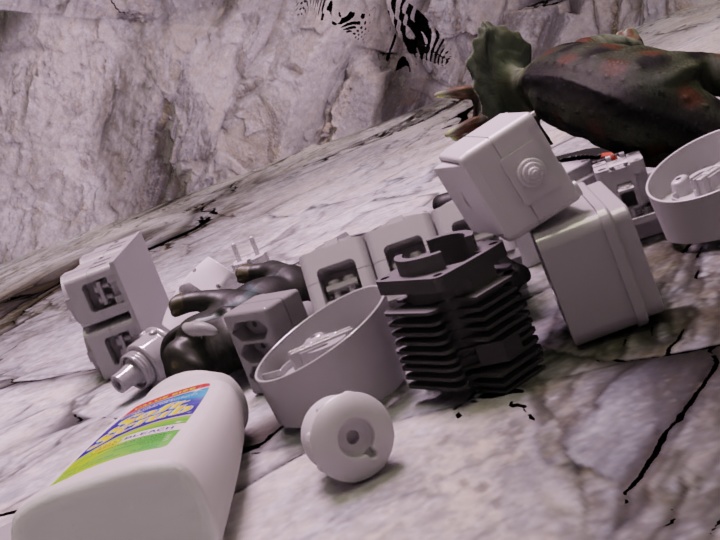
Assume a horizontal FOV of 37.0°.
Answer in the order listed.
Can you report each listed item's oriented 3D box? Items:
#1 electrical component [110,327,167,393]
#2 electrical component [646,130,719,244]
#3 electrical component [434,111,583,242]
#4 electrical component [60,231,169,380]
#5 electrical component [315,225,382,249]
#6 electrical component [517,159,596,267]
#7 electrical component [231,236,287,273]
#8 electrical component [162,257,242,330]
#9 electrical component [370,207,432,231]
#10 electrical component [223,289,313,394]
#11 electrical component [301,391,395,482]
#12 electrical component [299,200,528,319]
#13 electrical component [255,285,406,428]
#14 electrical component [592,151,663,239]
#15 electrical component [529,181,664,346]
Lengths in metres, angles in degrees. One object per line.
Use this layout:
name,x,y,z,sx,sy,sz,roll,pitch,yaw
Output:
electrical component,-0.187,0.082,0.929,0.048,0.048,0.062,-8,23,46
electrical component,0.258,-0.060,0.772,0.099,0.064,0.099,-19,11,4
electrical component,0.090,-0.057,0.669,0.061,0.061,0.096,-33,9,0
electrical component,-0.245,0.033,1.097,0.060,0.105,0.186,-20,11,0
electrical component,0.000,0.000,0.938,0.081,0.063,0.042,-8,16,45
electrical component,0.150,-0.048,0.922,0.113,0.057,0.078,-27,13,-30
electrical component,-0.102,0.006,1.054,0.066,0.076,0.047,-21,11,-2
electrical component,-0.132,0.039,0.997,0.079,0.043,0.077,31,84,30
electrical component,0.033,-0.026,1.056,0.079,0.043,0.077,-11,15,42
electrical component,-0.051,0.046,0.806,0.047,0.065,0.077,-10,15,41
electrical component,-0.013,0.090,0.594,0.048,0.048,0.062,-25,5,-20
electrical component,0.040,-0.002,0.791,0.150,0.061,0.089,-19,-19,6
electrical component,-0.020,0.058,0.699,0.099,0.064,0.099,-19,11,4
electrical component,0.212,-0.059,0.850,0.042,0.063,0.081,-17,12,13
electrical component,0.146,-0.008,0.688,0.057,0.078,0.113,-21,11,8
